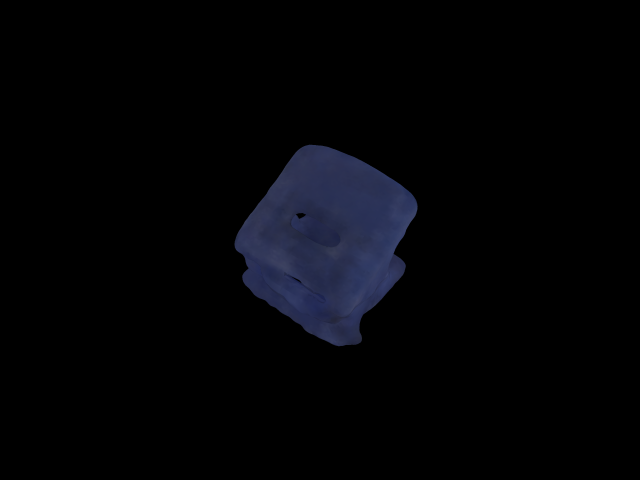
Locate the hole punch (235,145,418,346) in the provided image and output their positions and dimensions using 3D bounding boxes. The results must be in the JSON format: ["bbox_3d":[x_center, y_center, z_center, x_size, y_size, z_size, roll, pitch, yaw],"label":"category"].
[{"bbox_3d":[0.004,0.001,0.400,0.108,0.091,0.101,30,54,25],"label":"hole punch"}]
